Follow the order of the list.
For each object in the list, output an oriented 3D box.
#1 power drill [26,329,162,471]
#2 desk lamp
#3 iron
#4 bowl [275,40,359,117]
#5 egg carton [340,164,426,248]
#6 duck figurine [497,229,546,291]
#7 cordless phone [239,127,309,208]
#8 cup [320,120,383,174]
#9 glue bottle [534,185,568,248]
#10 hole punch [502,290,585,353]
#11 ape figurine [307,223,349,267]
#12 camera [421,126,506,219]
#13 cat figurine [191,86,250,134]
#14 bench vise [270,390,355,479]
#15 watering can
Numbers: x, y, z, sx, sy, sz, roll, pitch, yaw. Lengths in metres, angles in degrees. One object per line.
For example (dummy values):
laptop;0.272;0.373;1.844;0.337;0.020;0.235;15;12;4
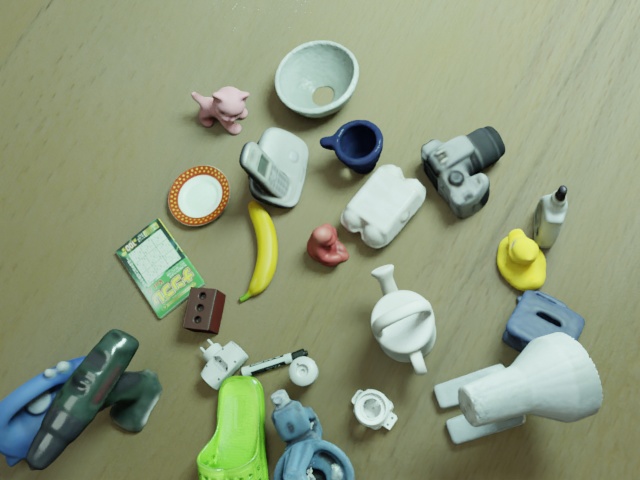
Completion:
power drill;-0.354;0.265;0.944;0.075;0.209;0.230;21;77;18
desk lamp;0.276;0.224;0.827;0.203;0.214;0.118;-20;68;4
iron;-0.486;0.274;1.004;0.258;0.142;0.118;-42;69;-5
bowl;-0.002;-0.308;1.140;0.167;0.075;0.167;-4;71;10
egg carton;0.115;-0.061;1.035;0.107;0.069;0.150;36;82;20
duck figurine;0.338;0.030;0.950;0.077;0.086;0.104;-18;69;5
cordless phone;-0.089;-0.151;1.045;0.094;0.185;0.147;5;73;13
cup;0.063;-0.163;1.067;0.117;0.095;0.092;4;72;13
glue bottle;0.375;-0.047;0.922;0.037;0.173;0.078;4;72;13
hole punch;0.353;0.135;0.908;0.108;0.091;0.101;29;79;19
ape figurine;0.009;0.004;1.022;0.076;0.092;0.078;3;72;13
camera;0.265;-0.136;1.014;0.137;0.101;0.143;-30;68;0
cat figurine;-0.197;-0.271;1.144;0.127;0.118;0.067;16;75;16
bench vise;-0.037;0.331;0.851;0.121;0.220;0.207;-45;69;-5
watering can;0.126;0.125;0.902;0.101;0.194;0.172;-42;69;-4
